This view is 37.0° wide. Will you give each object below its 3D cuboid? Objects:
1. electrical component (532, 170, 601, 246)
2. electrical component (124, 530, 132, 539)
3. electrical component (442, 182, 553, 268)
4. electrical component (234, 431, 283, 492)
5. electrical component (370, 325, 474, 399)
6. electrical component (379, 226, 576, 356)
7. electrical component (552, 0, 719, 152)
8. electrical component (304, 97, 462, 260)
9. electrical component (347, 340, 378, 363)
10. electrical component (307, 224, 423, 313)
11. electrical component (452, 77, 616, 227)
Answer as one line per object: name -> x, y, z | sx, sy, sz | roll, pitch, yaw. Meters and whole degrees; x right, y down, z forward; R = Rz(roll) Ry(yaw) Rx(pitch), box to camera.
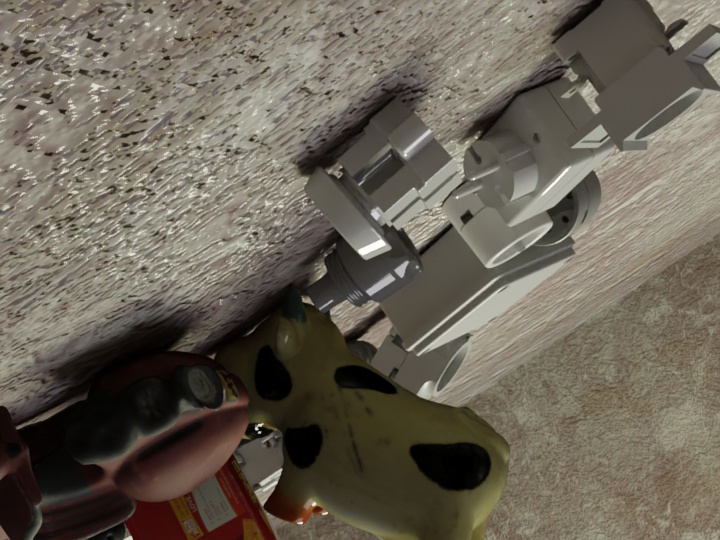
electrical component -> 0.127, -0.047, 0.706 | 0.055, 0.055, 0.047 | -41, 169, 35
electrical component -> -0.229, 0.220, 0.834 | 0.089, 0.061, 0.150 | -28, 167, -23
electrical component -> 0.087, -0.034, 0.669 | 0.055, 0.047, 0.055 | -31, 168, -7
electrical component -> -0.101, 0.164, 0.936 | 0.121, 0.063, 0.079 | -36, 168, 14
electrical component -> 0.053, 0.066, 0.883 | 0.089, 0.056, 0.050 | -60, 162, 11
electrical component -> 0.086, 0.003, 0.791 | 0.109, 0.056, 0.109 | -20, 162, -47
electrical component -> 0.126, -0.093, 0.497 | 0.081, 0.063, 0.042 | -39, 168, 27
electrical component -> 0.010, -0.038, 0.466 | 0.055, 0.048, 0.066 | -41, 168, 2
electrical component -> -0.004, 0.076, 0.903 | 0.035, 0.035, 0.061 | -35, 166, 8
electrical component -> 0.000, 0.000, 0.593 | 0.062, 0.043, 0.043 | -35, 168, 14
electrical component -> 0.081, -0.056, 0.567 | 0.077, 0.047, 0.065 | -25, 166, -32
